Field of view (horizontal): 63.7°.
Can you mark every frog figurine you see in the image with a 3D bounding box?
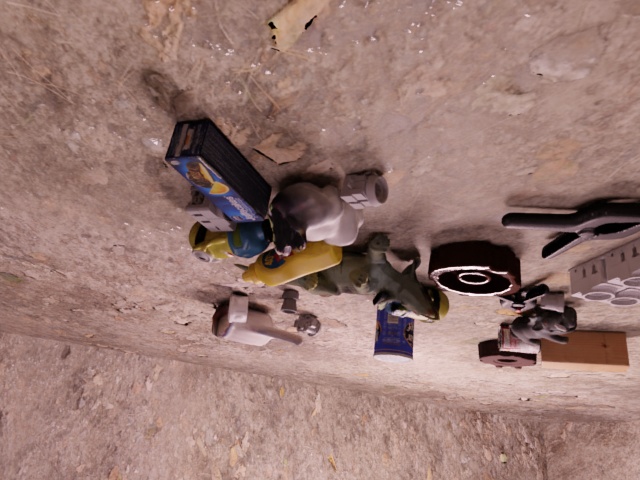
[{"bbox_3d":[0.003,-0.042,0.832,0.161,0.124,0.134,-21,161,-30],"label":"frog figurine"}]

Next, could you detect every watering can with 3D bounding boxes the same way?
[{"bbox_3d":[-0.199,0.262,1.541,0.223,0.105,0.346,18,168,-24],"label":"watering can"}]
